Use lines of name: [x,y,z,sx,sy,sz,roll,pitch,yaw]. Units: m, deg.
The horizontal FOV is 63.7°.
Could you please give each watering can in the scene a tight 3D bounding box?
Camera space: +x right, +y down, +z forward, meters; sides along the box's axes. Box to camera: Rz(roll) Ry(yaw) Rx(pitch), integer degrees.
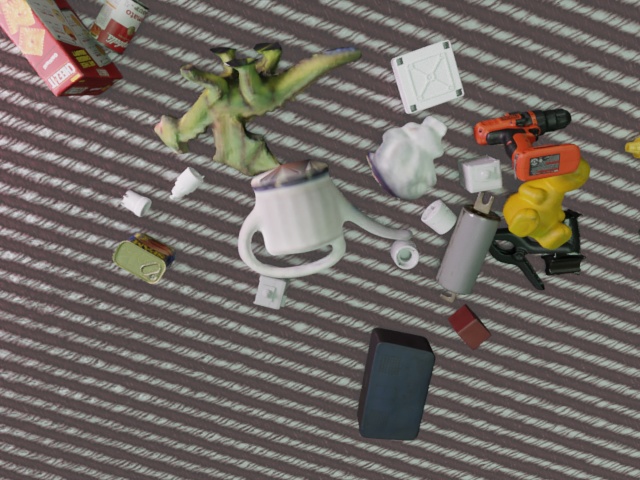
watering can: [0.003,-0.051,1.015,0.348,0.105,0.222,-14,102,-9]

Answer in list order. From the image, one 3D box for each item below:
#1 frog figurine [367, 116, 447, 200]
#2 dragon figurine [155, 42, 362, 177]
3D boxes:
frog figurine: [0.178,-0.158,0.977,0.158,0.123,0.138,-37,82,21]
dragon figurine: [-0.123,-0.240,0.985,0.410,0.125,0.237,-1,121,3]
